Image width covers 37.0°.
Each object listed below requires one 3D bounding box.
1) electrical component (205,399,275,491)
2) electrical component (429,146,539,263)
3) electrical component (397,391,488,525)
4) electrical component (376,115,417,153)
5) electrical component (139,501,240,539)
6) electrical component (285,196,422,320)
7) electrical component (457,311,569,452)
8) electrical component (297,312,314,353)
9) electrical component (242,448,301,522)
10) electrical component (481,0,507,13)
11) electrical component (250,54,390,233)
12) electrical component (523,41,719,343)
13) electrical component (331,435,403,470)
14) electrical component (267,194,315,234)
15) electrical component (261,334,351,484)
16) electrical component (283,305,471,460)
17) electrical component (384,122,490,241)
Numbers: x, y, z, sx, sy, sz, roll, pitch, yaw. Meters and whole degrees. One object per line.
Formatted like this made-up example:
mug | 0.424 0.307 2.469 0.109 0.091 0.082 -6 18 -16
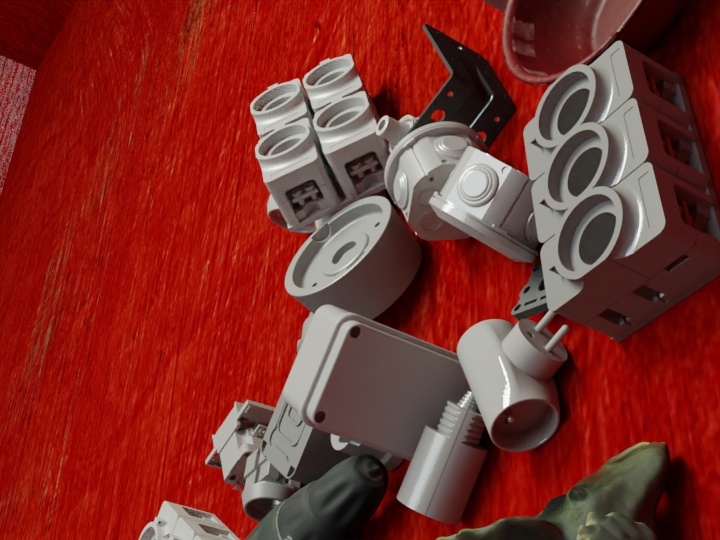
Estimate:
electrical component | -0.100 0.159 0.962 0.081 0.042 0.063 -56 32 24
electrical component | 0.091 -0.042 0.715 0.051 0.080 0.080 -60 27 5
electrical component | 0.059 0.117 0.690 0.043 0.043 0.081 21 88 64
electrical component | 0.043 -0.105 0.872 0.043 0.062 0.043 -43 35 40
electrical component | -0.148 0.270 0.943 0.150 0.062 0.089 13 81 64
electrical component | 0.000 0.000 0.863 0.108 0.060 0.108 -34 26 19
electrical component | 0.100 0.057 0.658 0.079 0.043 0.077 -55 29 24
electrical component | -0.027 0.050 0.907 0.048 0.048 0.062 -47 27 37
electrical component | -0.072 0.176 0.892 0.066 0.048 0.055 -45 26 39
electrical component | 0.104 -0.240 0.822 0.061 0.096 0.061 26 94 64
electrical component | -0.036 -0.123 0.964 0.105 0.060 0.186 -24 31 6
electrical component | 0.148 -0.049 0.628 0.089 0.062 0.150 -43 35 41
electrical component | 0.007 0.121 0.782 0.040 0.046 0.040 -43 35 41
electrical component | -0.058 -0.072 1.045 0.078 0.058 0.057 -21 49 56
electrical component | -0.022 0.109 0.835 0.078 0.057 0.113 22 90 64
electrical component | 0.015 0.078 0.724 0.078 0.113 0.057 -67 23 0
electrical component | 0.062 -0.063 0.786 0.080 0.080 0.051 -54 34 26
